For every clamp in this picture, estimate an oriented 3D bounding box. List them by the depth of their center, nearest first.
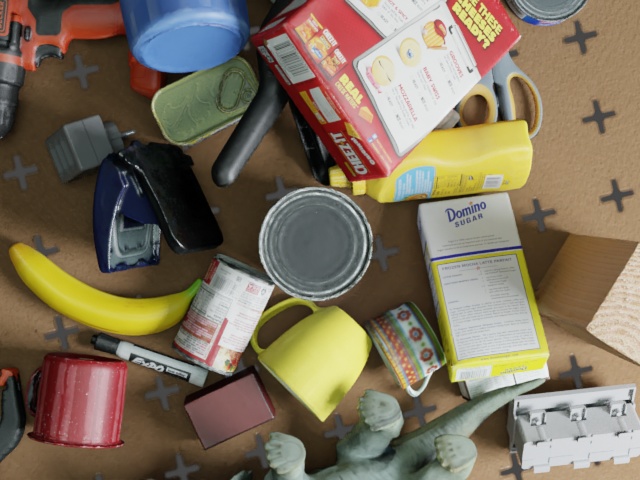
[{"bbox_3d":[-0.022,-0.144,0.999,0.036,0.164,0.210,17,96,35],"label":"clamp"},{"bbox_3d":[-0.354,0.202,1.057,0.120,0.039,0.171,18,85,-8],"label":"clamp"}]

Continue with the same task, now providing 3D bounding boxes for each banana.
[{"bbox_3d":[-0.217,0.055,1.061,0.197,0.037,0.069,12,70,-5],"label":"banana"}]

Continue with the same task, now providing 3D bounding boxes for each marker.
[{"bbox_3d":[-0.171,0.119,1.071,0.121,0.020,0.020,20,91,-3],"label":"marker"}]

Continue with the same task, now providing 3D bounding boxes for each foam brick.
[{"bbox_3d":[-0.090,0.166,1.060,0.078,0.053,0.051,-25,93,-1],"label":"foam brick"}]

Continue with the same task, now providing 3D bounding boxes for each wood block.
[{"bbox_3d":[0.277,0.056,0.994,0.090,0.206,0.091,30,90,-3],"label":"wood block"}]

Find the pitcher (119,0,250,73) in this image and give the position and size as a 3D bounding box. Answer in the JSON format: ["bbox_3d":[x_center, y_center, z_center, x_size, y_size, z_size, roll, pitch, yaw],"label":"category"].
[{"bbox_3d":[-0.124,-0.282,0.970,0.149,0.144,0.243,-22,71,33],"label":"pitcher"}]

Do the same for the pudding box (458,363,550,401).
[{"bbox_3d":[0.174,0.098,1.076,0.090,0.039,0.113,-16,90,-2],"label":"pudding box"}]

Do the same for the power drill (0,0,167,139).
[{"bbox_3d":[-0.243,-0.182,1.038,0.187,0.057,0.184,6,92,-3],"label":"power drill"}]

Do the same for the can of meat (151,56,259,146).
[{"bbox_3d":[-0.107,-0.131,1.033,0.102,0.084,0.057,-27,93,-1],"label":"can of meat"}]

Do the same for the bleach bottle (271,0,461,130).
[{"bbox_3d":[0.048,-0.207,1.049,0.102,0.068,0.251,-45,96,-1],"label":"bleach bottle"}]

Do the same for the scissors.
[{"bbox_3d":[0.160,-0.189,1.067,0.096,0.016,0.202,-23,99,3],"label":"scissors"}]

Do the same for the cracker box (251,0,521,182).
[{"bbox_3d":[0.063,-0.182,0.964,0.213,0.072,0.164,-47,112,-26],"label":"cracker box"}]

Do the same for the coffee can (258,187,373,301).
[{"bbox_3d":[-0.007,0.001,1.014,0.103,0.140,0.103,0,92,-2],"label":"coffee can"}]

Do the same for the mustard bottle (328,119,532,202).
[{"bbox_3d":[0.104,-0.072,1.038,0.191,0.096,0.058,-7,71,-1],"label":"mustard bottle"}]

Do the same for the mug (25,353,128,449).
[{"bbox_3d":[-0.242,0.153,1.042,0.117,0.093,0.081,4,86,34],"label":"mug"}]

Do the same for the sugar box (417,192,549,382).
[{"bbox_3d":[0.154,0.043,1.033,0.093,0.048,0.176,-7,61,-2],"label":"sugar box"}]

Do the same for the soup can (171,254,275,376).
[{"bbox_3d":[-0.094,0.072,1.047,0.068,0.068,0.102,25,92,-3],"label":"soup can"}]

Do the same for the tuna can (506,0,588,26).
[{"bbox_3d":[0.227,-0.259,1.068,0.086,0.034,0.086,0,92,-2],"label":"tuna can"}]
